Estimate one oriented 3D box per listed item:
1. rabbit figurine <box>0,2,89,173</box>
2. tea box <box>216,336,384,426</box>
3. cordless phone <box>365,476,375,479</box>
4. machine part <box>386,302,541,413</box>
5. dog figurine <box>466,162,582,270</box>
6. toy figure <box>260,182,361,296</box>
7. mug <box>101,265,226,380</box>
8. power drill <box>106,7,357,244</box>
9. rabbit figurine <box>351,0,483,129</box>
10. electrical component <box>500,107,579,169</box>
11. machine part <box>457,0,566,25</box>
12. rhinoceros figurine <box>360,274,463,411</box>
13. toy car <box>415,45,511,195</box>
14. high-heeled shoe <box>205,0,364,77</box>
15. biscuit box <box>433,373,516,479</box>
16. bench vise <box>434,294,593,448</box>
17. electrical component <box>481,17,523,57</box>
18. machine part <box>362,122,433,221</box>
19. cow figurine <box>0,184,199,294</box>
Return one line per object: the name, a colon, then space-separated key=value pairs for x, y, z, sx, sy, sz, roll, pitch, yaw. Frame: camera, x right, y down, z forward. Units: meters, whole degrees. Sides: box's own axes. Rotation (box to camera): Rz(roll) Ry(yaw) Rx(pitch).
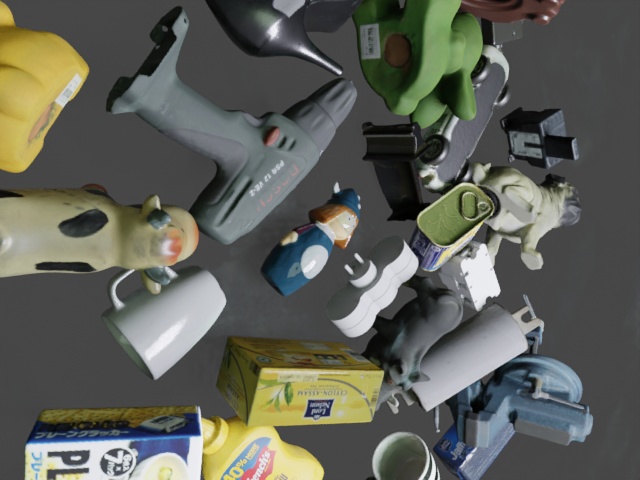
rabbit figurine: x=-0.278 y=-0.133 z=0.382 sx=0.173 sy=0.162 sz=0.122 roll=37 pitch=94 yaw=-15
tea box: x=-0.022 y=0.163 z=0.629 sx=0.169 sy=0.098 sz=0.068 roll=10 pitch=97 yaw=-31
cordless phone: x=0.018 y=0.384 z=0.734 sx=0.184 sy=0.089 sz=0.146 roll=-41 pitch=119 yaw=-29
machine part: x=0.196 y=0.162 z=0.750 sx=0.243 sy=0.079 sz=0.079 roll=-30 pitch=118 yaw=-2
dog figurine: x=0.293 y=-0.067 z=0.775 sx=0.190 sy=0.121 sz=0.172 roll=-41 pitch=124 yaw=-33
toy figure: x=-0.002 y=-0.001 z=0.626 sx=0.154 sy=0.058 sz=0.064 roll=-45 pitch=159 yaw=-16
mug: x=-0.156 y=0.065 z=0.539 sx=0.107 sy=0.081 sz=0.109 roll=-38 pitch=114 yaw=-30
power drill: x=-0.086 y=-0.127 z=0.535 sx=0.207 sy=0.086 sz=0.232 roll=40 pitch=81 yaw=-39
rabbit figurine: x=0.140 y=-0.214 z=0.623 sx=0.170 sy=0.121 sz=0.159 roll=-24 pitch=108 yaw=-40
electrical component: x=0.312 y=-0.141 z=0.742 sx=0.048 sy=0.119 sz=0.074 roll=-32 pitch=115 yaw=-20
machine part: x=0.188 y=-0.295 z=0.600 sx=0.179 sy=0.180 sz=0.056 roll=11 pitch=100 yaw=-33
rhinoceros figurine: x=0.111 y=0.135 z=0.693 sx=0.073 sy=0.112 sz=0.190 roll=28 pitch=106 yaw=-38
toy car: x=0.185 y=-0.154 z=0.700 sx=0.073 sy=0.056 sz=0.201 roll=29 pitch=88 yaw=-40
high-heeled shoe: x=-0.018 y=-0.261 z=0.518 sx=0.145 sy=0.086 sz=0.249 roll=27 pitch=57 yaw=-24
biscuit box: x=0.274 y=0.290 z=0.864 sx=0.203 sy=0.059 sz=0.062 roll=-45 pitch=122 yaw=-15
bench vise: x=0.286 y=0.203 z=0.804 sx=0.241 sy=0.224 sz=0.128 roll=-55 pitch=133 yaw=-44
electrical component: x=0.246 y=-0.287 z=0.721 sx=0.063 sy=0.021 sz=0.093 roll=-20 pitch=112 yaw=-26
machine part: x=0.099 y=-0.082 z=0.661 sx=0.039 sy=0.084 sz=0.138 roll=-60 pitch=143 yaw=-42
cow figurine: x=-0.201 y=-0.007 z=0.460 sx=0.195 sy=0.127 sz=0.085 roll=0 pitch=106 yaw=-29
